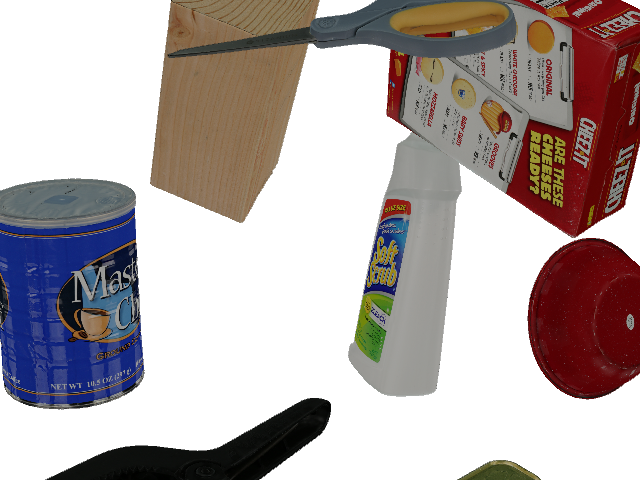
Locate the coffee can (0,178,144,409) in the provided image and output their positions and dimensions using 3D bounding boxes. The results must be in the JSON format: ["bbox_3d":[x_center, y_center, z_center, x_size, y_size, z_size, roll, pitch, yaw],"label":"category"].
[{"bbox_3d":[-0.182,0.036,0.770,0.103,0.140,0.103,0,18,0],"label":"coffee can"}]

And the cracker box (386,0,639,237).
[{"bbox_3d":[0.148,-0.128,0.820,0.072,0.164,0.214,-28,48,-30],"label":"cracker box"}]

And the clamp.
[{"bbox_3d":[-0.060,0.135,0.579,0.209,0.036,0.165,0,19,-14],"label":"clamp"}]

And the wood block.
[{"bbox_3d":[-0.072,-0.123,0.859,0.091,0.090,0.206,23,-39,4],"label":"wood block"}]

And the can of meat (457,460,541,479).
[{"bbox_3d":[0.136,0.245,0.887,0.101,0.084,0.058,-20,28,-34],"label":"can of meat"}]

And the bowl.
[{"bbox_3d":[0.282,0.078,1.044,0.161,0.162,0.055,0,0,-29],"label":"bowl"}]

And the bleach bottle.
[{"bbox_3d":[0.080,0.007,0.953,0.068,0.251,0.103,1,18,-19],"label":"bleach bottle"}]

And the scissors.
[{"bbox_3d":[0.017,-0.134,0.633,0.202,0.016,0.096,4,43,19],"label":"scissors"}]
